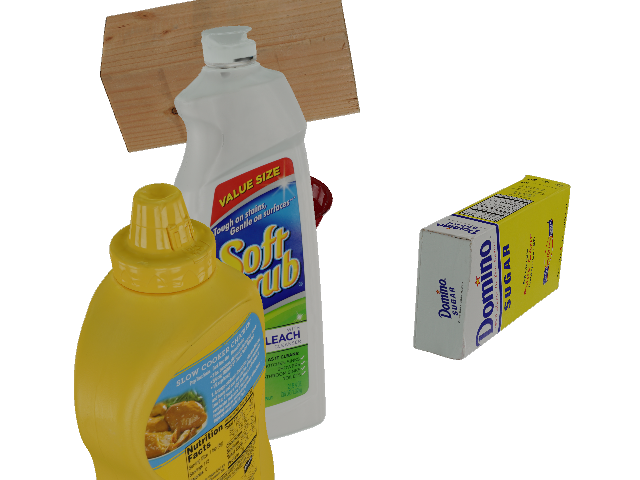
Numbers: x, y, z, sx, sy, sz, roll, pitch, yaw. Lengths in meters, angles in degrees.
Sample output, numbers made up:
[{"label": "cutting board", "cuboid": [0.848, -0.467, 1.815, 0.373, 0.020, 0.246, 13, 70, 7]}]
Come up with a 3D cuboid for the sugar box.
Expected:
[{"label": "sugar box", "cuboid": [0.132, 0.016, 0.799, 0.048, 0.093, 0.175, 13, 23, 30]}]

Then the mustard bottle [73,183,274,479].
[{"label": "mustard bottle", "cuboid": [-0.060, 0.065, 0.448, 0.058, 0.192, 0.096, 18, 35, 29]}]

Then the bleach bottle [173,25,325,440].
[{"label": "bleach bottle", "cuboid": [-0.053, -0.001, 0.649, 0.102, 0.251, 0.068, -10, 20, -16]}]

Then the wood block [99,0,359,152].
[{"label": "wood block", "cuboid": [-0.077, -0.153, 0.927, 0.206, 0.090, 0.091, -9, -45, 4]}]

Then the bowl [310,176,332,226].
[{"label": "bowl", "cuboid": [-0.066, -0.030, 1.332, 0.162, 0.055, 0.162, 0, 31, 0]}]
